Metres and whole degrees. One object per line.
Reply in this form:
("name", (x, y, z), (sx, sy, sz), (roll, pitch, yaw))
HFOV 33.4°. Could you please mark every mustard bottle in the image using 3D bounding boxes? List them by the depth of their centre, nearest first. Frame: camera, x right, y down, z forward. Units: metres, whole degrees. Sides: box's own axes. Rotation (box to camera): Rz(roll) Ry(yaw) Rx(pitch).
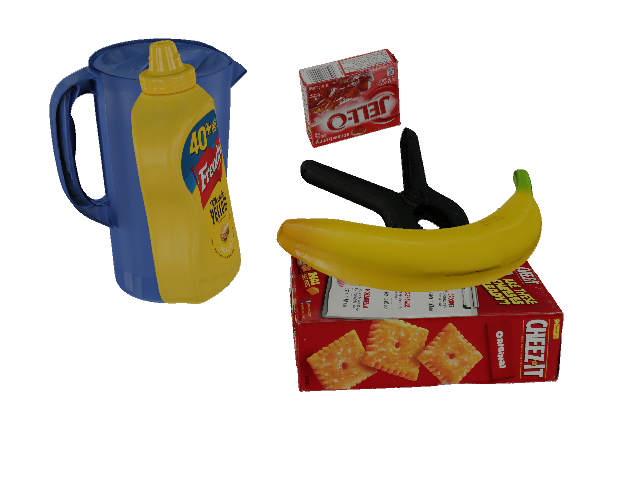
("mustard bottle", (-0.104, -0.055, 0.806), (0.058, 0.191, 0.096), (1, 25, 18))

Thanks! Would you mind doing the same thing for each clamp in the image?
("clamp", (0.086, -0.038, 1.159), (0.164, 0.210, 0.036), (-15, -37, -29))

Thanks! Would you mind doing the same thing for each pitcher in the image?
("pitcher", (-0.160, -0.064, 1.030), (0.149, 0.243, 0.144), (10, 27, 15))

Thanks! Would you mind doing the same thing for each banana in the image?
("banana", (0.069, 0.002, 0.646), (0.197, 0.037, 0.070), (-12, 45, -33))

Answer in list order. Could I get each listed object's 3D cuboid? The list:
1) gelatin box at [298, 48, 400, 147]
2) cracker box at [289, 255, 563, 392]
("gelatin box", (0.029, -0.131, 0.986), (0.089, 0.073, 0.030), (-15, 45, -8))
("cracker box", (0.082, 0.064, 0.924), (0.213, 0.072, 0.164), (-1, 20, -3))
